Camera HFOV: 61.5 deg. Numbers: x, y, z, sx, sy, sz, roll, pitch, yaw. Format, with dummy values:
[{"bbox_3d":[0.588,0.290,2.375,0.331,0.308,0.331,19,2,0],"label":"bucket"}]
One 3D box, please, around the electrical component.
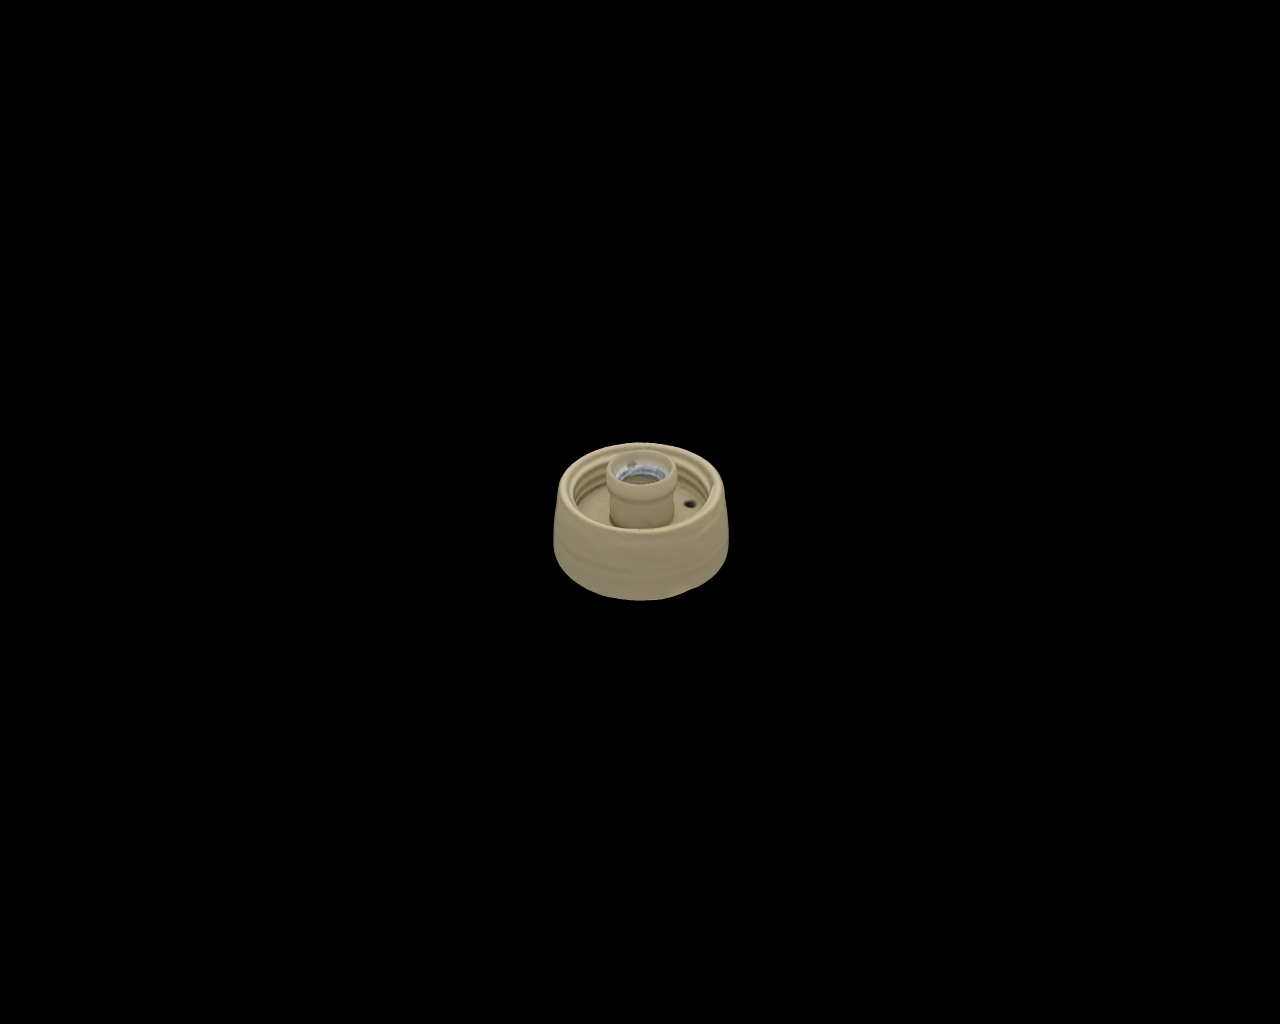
[{"bbox_3d":[0.001,-0.003,0.650,0.108,0.060,0.108,0,35,0],"label":"electrical component"}]
